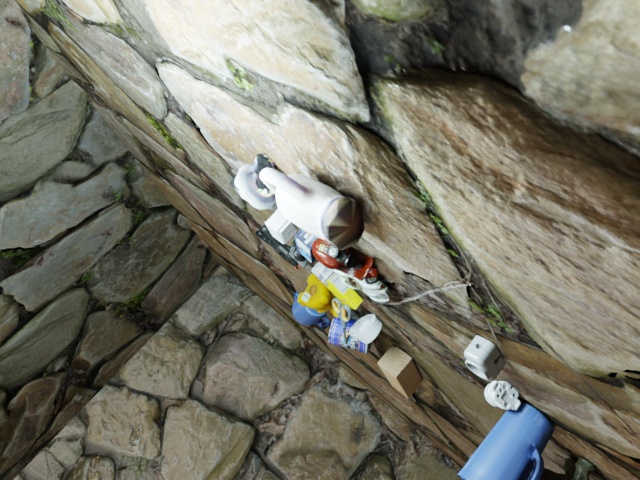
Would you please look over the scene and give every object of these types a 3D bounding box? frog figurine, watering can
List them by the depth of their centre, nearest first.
[{"bbox_3d":[0.003,-0.056,1.116,0.226,0.104,0.343,30,176,32],"label":"watering can"},{"bbox_3d":[-0.148,-0.124,1.276,0.137,0.125,0.157,26,156,-12],"label":"frog figurine"}]
